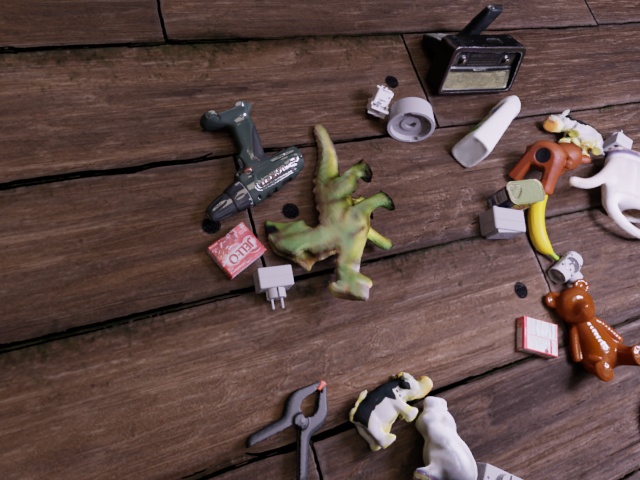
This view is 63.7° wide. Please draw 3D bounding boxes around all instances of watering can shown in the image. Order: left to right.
[{"bbox_3d":[0.754,-0.141,1.303,0.345,0.103,0.229,29,63,-22],"label":"watering can"}]

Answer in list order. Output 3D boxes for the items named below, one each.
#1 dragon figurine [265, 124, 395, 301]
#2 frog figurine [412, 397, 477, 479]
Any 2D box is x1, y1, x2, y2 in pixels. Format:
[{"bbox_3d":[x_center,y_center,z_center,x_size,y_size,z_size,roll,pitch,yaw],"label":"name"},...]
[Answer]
[{"bbox_3d":[0.003,-0.052,1.038,0.244,0.119,0.417,-24,63,-19],"label":"dragon figurine"},{"bbox_3d":[0.229,0.373,0.934,0.135,0.122,0.163,50,48,-33],"label":"frog figurine"}]
